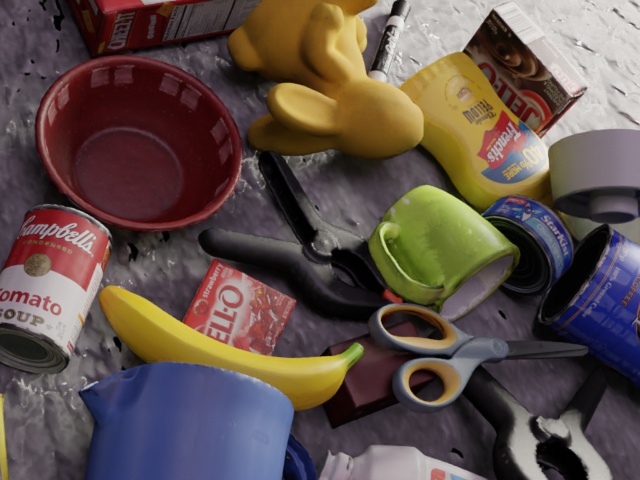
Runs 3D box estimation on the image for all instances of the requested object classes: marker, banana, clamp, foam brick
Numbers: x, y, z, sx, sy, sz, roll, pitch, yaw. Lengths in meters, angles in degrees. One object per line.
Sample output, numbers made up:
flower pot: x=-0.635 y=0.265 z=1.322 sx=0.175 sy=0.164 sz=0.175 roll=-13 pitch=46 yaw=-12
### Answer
marker: x=0.065 y=-0.186 z=1.016 sx=0.020 sy=0.020 sz=0.121 roll=24 pitch=56 yaw=-8
banana: x=-0.068 y=0.083 z=0.758 sx=0.197 sy=0.037 sz=0.069 roll=15 pitch=33 yaw=-4
clamp: x=0.161 y=0.149 z=0.817 sx=0.164 sy=0.036 sz=0.210 roll=17 pitch=33 yaw=-8
foam brick: x=0.040 y=0.103 z=0.821 sx=0.078 sy=0.053 sz=0.051 roll=-16 pitch=69 yaw=-28
clamp: x=-0.006 y=0.001 z=0.869 sx=0.171 sy=0.039 sz=0.120 roll=31 pitch=56 yaw=-12

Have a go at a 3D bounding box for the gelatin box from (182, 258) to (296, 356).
gelatin box: x=-0.068 y=0.069 z=0.810 sx=0.073 sy=0.030 sz=0.089 roll=27 pitch=55 yaw=-5

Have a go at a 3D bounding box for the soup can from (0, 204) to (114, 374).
soup can: x=-0.194 y=0.035 z=0.756 sx=0.068 sy=0.069 sz=0.102 roll=21 pitch=57 yaw=-10

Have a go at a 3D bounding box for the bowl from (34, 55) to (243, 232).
bowl: x=-0.145 y=-0.065 z=0.840 sx=0.162 sy=0.055 sz=0.162 roll=10 pitch=59 yaw=-17

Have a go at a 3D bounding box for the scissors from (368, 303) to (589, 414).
scissors: x=0.128 y=0.100 z=0.819 sx=0.201 sy=0.016 sz=0.096 roll=17 pitch=53 yaw=-19

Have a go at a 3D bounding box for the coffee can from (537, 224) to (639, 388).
coffee can: x=0.272 y=0.067 z=0.904 sx=0.140 sy=0.103 sz=0.102 roll=33 pitch=55 yaw=-2

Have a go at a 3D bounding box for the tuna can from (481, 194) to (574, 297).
tuna can: x=0.170 y=0.006 z=0.909 sx=0.086 sy=0.086 sz=0.033 roll=46 pitch=58 yaw=7

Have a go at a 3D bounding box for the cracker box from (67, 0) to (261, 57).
cracker box: x=-0.127 y=-0.259 z=0.948 sx=0.213 sy=0.072 sz=0.164 roll=-16 pitch=69 yaw=-28

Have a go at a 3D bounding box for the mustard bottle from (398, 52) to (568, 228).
mustard bottle: x=0.154 y=-0.078 z=0.966 sx=0.096 sy=0.058 sz=0.192 roll=-33 pitch=78 yaw=-34

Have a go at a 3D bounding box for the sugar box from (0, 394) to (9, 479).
sugar box: x=-0.239 y=0.186 z=0.666 sx=0.093 sy=0.048 sz=0.176 roll=-1 pitch=66 yaw=-23

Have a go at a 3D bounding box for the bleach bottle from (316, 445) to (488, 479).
bleach bottle: x=0.111 y=0.224 z=0.776 sx=0.250 sy=0.068 sz=0.102 roll=25 pitch=53 yaw=-5

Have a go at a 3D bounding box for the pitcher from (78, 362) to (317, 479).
pitcher: x=-0.086 y=0.211 z=0.671 sx=0.149 sy=0.145 sz=0.243 roll=3 pitch=62 yaw=6

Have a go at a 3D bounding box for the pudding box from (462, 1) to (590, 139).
pudding box: x=0.186 y=-0.154 z=1.003 sx=0.039 sy=0.090 sz=0.113 roll=-27 pitch=74 yaw=-34
